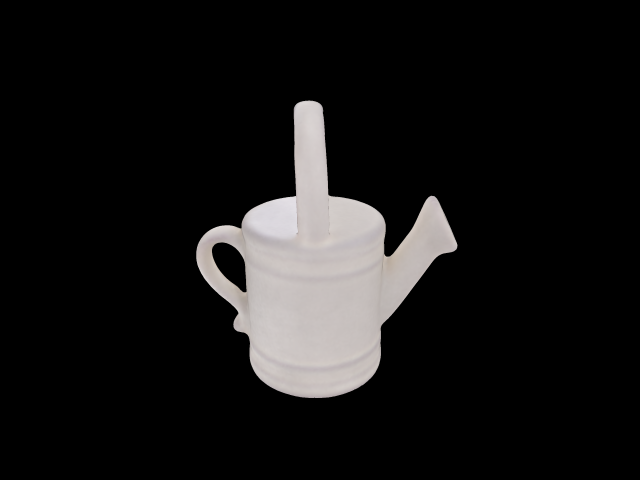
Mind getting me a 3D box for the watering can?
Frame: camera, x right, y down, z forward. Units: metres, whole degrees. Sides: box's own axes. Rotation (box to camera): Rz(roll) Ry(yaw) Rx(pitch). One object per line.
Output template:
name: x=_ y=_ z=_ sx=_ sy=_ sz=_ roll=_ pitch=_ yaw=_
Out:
watering can: x=0.004 y=0.001 z=0.402 sx=0.173 sy=0.194 sz=0.100 roll=-9 pitch=25 yaw=-19
